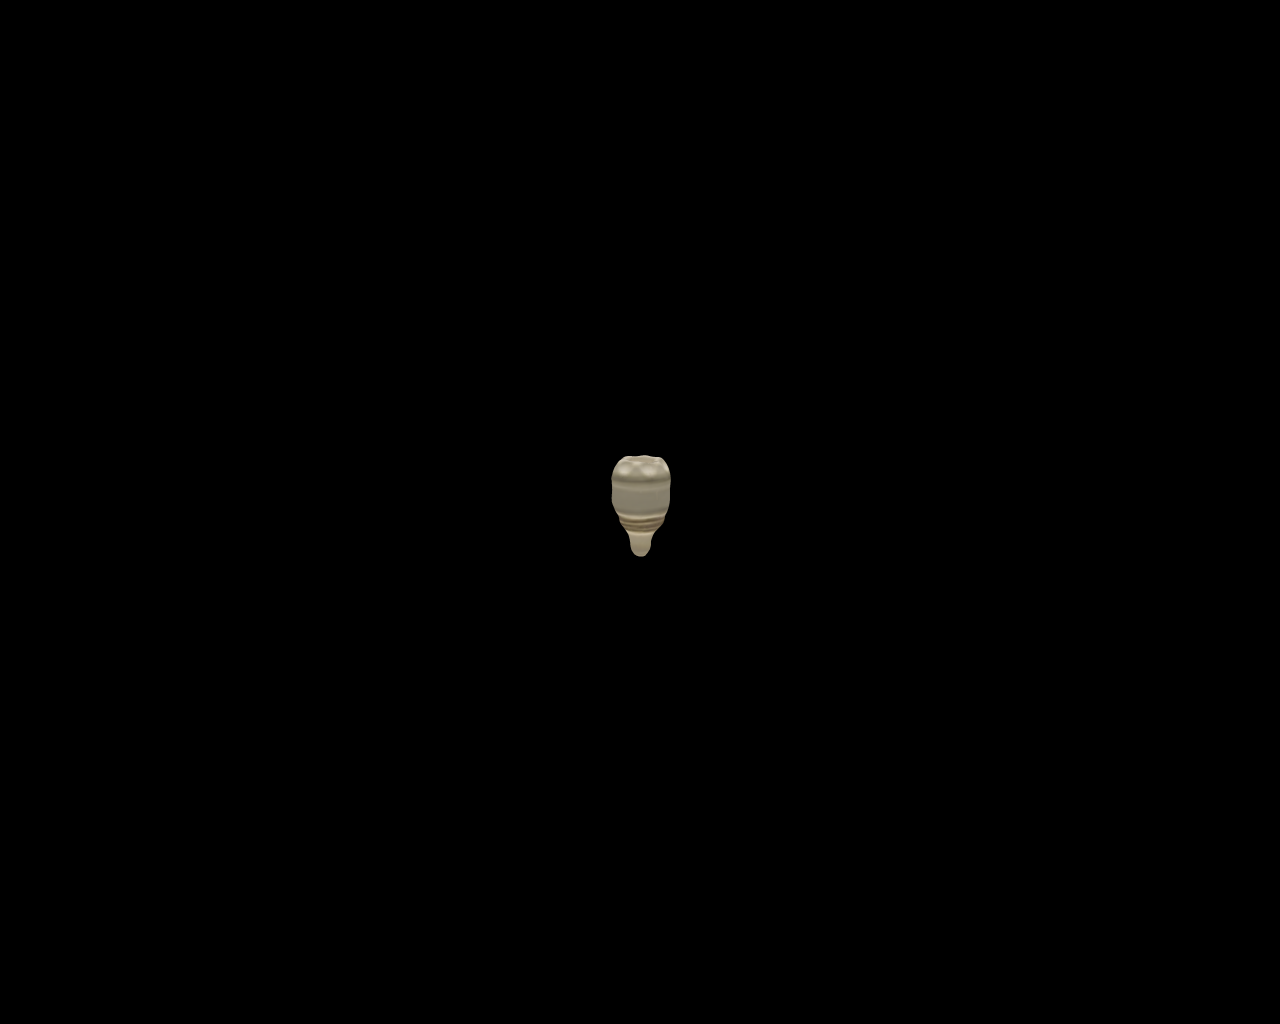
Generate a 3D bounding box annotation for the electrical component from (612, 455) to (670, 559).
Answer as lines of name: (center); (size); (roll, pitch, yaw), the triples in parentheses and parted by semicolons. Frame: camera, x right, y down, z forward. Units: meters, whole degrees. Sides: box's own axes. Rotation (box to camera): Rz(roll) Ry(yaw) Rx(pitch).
electrical component: (0.001, -0.003, 0.650); (0.035, 0.061, 0.035); (0, 12, 0)
